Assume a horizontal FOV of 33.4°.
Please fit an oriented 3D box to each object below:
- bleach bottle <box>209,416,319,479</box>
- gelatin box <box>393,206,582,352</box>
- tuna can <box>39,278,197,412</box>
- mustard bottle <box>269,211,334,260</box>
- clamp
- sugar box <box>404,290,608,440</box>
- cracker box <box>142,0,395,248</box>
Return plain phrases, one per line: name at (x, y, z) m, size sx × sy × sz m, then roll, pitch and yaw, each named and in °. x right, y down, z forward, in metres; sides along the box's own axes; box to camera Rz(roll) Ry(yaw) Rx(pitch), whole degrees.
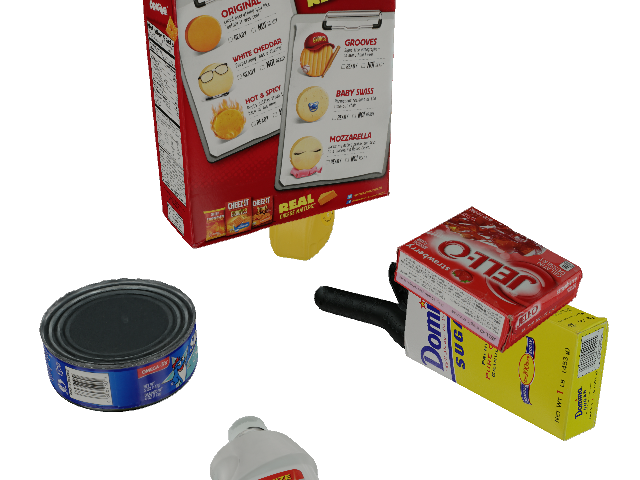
bleach bottle at (-0.035, 0.210, 0.717) m, size 0.102 × 0.068 × 0.251 m, roll -10°, pitch 32°, yaw -10°
gelatin box at (0.102, 0.021, 0.651) m, size 0.073 × 0.030 × 0.089 m, roll -27°, pitch 47°, yaw -37°
tuna can at (-0.112, 0.058, 0.599) m, size 0.086 × 0.034 × 0.086 m, roll -1°, pitch 30°, yaw 0°
mustard bottle at (-0.015, -0.082, 0.936) m, size 0.058 × 0.192 × 0.096 m, roll 10°, pitch 42°, yaw 10°
clamp at (0.092, 0.070, 1.061) m, size 0.172 × 0.039 × 0.120 m, roll 27°, pitch 39°, yaw 31°
sugar box at (0.142, 0.079, 0.854) m, size 0.048 × 0.093 × 0.176 m, roll -14°, pitch 25°, yaw -40°
cracker box at (-0.033, -0.118, 0.736) m, size 0.164 × 0.214 × 0.072 m, roll -16°, pitch 33°, yaw -25°
